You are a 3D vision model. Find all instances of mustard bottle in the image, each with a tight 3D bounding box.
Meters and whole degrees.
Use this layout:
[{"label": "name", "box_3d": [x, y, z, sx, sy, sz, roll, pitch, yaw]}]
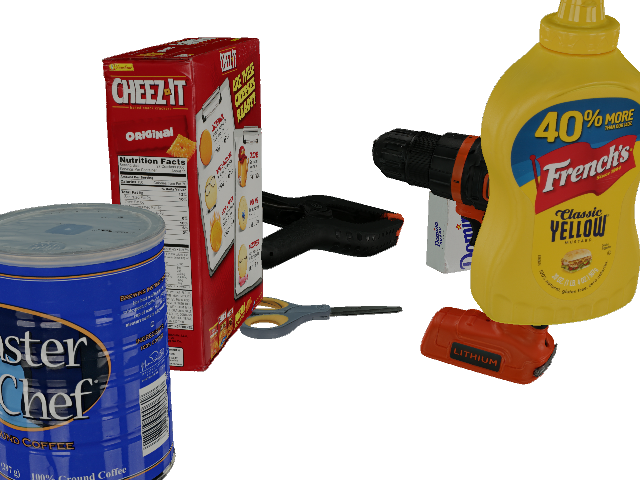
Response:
[{"label": "mustard bottle", "box_3d": [0.136, -0.048, 0.591, 0.096, 0.192, 0.058, -6, 27, -9]}]

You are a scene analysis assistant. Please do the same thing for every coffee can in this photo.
[{"label": "coffee can", "box_3d": [-0.134, 0.059, 0.586, 0.103, 0.140, 0.103, 0, 16, 0]}]

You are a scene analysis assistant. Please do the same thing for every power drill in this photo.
[{"label": "power drill", "box_3d": [0.122, 0.010, 0.830, 0.185, 0.188, 0.057, 16, 32, 25]}]

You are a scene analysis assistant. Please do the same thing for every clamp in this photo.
[{"label": "clamp", "box_3d": [-0.008, -0.011, 0.956, 0.209, 0.036, 0.165, 6, 23, -28]}]

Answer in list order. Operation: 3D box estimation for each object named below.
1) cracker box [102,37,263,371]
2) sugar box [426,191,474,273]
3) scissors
[{"label": "cracker box", "box_3d": [-0.094, -0.034, 0.775, 0.072, 0.214, 0.164, 2, 15, 12]}, {"label": "sugar box", "box_3d": [0.210, -0.019, 1.255, 0.175, 0.093, 0.048, -9, 19, -27]}, {"label": "scissors", "box_3d": [-0.007, 0.088, 1.193, 0.201, 0.016, 0.096, 4, 22, 0]}]
